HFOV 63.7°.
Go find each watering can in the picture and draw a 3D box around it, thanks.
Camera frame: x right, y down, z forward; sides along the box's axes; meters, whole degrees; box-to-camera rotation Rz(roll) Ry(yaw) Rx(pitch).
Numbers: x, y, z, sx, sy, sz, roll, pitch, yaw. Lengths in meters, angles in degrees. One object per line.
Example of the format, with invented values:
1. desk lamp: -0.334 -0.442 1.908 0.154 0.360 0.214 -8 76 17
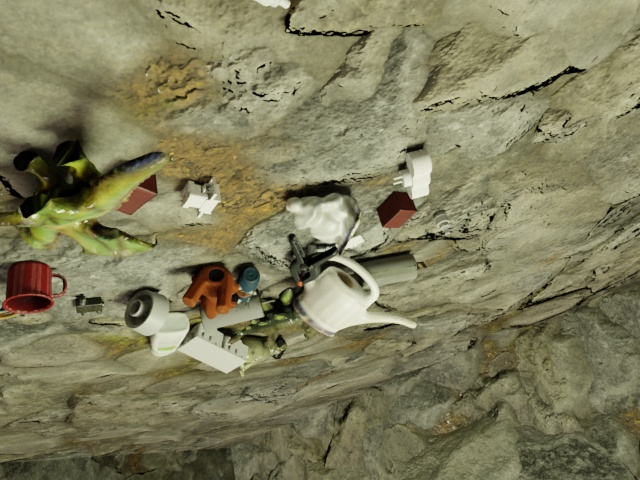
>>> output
1. watering can: 0.078 0.182 1.397 0.345 0.106 0.222 42 111 -12

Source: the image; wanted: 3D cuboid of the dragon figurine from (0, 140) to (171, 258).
1. dragon figurine: -0.368 -0.043 0.853 0.409 0.124 0.238 -5 153 18

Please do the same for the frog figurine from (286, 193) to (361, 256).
1. frog figurine: 0.003 -0.056 1.119 0.159 0.125 0.135 27 153 -1
